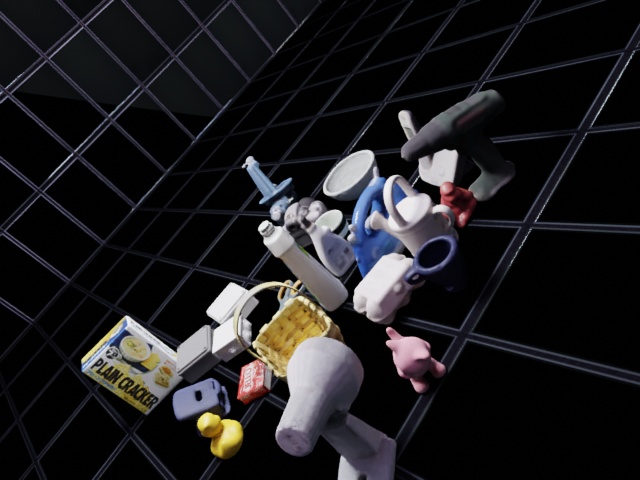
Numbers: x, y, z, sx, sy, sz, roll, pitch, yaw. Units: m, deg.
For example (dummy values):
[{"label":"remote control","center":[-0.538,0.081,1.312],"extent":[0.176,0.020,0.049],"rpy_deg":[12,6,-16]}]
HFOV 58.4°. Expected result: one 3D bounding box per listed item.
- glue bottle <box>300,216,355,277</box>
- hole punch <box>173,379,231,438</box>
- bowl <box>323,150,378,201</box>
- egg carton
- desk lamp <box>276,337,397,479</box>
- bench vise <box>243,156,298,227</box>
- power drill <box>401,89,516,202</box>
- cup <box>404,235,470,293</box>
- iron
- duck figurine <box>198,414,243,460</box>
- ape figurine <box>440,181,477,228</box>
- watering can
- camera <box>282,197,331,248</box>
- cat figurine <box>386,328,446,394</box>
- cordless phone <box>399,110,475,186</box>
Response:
[{"label":"glue bottle","center":[0.012,0.005,1.318],"extent":[0.078,0.173,0.037],"rpy_deg":[-50,29,-13]},{"label":"hole punch","center":[-0.263,0.360,1.272],"extent":[0.101,0.091,0.108],"rpy_deg":[-43,28,1]},{"label":"bowl","center":[0.095,-0.161,1.547],"extent":[0.167,0.075,0.167],"rpy_deg":[-32,30,21]},{"label":"egg carton","center":[0.137,0.096,1.139],"extent":[0.150,0.069,0.107],"rpy_deg":[-49,28,-11]},{"label":"desk lamp","center":[0.023,0.283,0.871],"extent":[0.117,0.214,0.203],"rpy_deg":[-26,32,29]},{"label":"bench vise","center":[-0.130,-0.143,1.661],"extent":[0.121,0.220,0.207],"rpy_deg":[-42,28,1]},{"label":"power drill","center":[0.299,-0.182,1.165],"extent":[0.229,0.209,0.075],"rpy_deg":[-44,28,-1]},{"label":"cup","center":[0.221,0.061,1.050],"extent":[0.117,0.095,0.091],"rpy_deg":[-38,28,9]},{"label":"iron","center":[0.120,-0.035,1.267],"extent":[0.118,0.142,0.258],"rpy_deg":[-10,42,46]},{"label":"duck figurine","center":[-0.209,0.390,1.164],"extent":[0.077,0.086,0.104],"rpy_deg":[-47,28,-7]},{"label":"ape figurine","center":[0.277,-0.082,1.180],"extent":[0.077,0.092,0.076],"rpy_deg":[-32,30,20]},{"label":"watering can","center":[0.180,-0.043,1.143],"extent":[0.172,0.194,0.101],"rpy_deg":[-28,31,26]},{"label":"camera","center":[-0.033,-0.068,1.557],"extent":[0.143,0.101,0.137],"rpy_deg":[-27,32,28]},{"label":"cat figurine","center":[0.147,0.188,0.945],"extent":[0.067,0.118,0.127],"rpy_deg":[-42,28,2]},{"label":"cordless phone","center":[0.251,-0.211,1.295],"extent":[0.094,0.185,0.147],"rpy_deg":[-47,28,-7]}]
